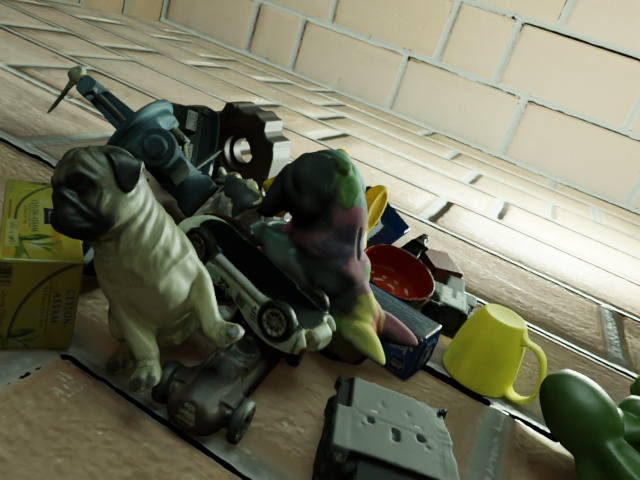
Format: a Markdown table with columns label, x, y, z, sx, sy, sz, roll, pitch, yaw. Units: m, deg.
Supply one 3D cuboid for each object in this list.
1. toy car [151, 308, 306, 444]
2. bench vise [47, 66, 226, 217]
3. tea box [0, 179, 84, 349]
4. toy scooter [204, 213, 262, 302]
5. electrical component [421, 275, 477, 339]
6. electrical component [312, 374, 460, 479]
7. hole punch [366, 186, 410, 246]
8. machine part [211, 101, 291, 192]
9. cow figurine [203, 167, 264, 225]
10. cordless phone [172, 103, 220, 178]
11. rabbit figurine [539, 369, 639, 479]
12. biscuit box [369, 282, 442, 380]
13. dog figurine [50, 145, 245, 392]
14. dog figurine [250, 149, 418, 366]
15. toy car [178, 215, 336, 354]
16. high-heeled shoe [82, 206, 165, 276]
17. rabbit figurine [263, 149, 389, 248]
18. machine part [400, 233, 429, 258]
| label | x | y | z | sx | sy | sz | roll | pitch | yaw |
| --- | --- | --- | --- | --- | --- | --- | --- | --- | --- |
| toy car | -0.076 | 0.117 | 0.527 | 0.089 | 0.053 | 0.202 | 22 | 23 | 15 |
| bench vise | -0.249 | -0.144 | 0.751 | 0.240 | 0.129 | 0.223 | 44 | 2 | -2 |
| tea box | -0.278 | 0.018 | 0.527 | 0.068 | 0.098 | 0.170 | 4 | 28 | -31 |
| toy scooter | -0.129 | 0.012 | 0.693 | 0.135 | 0.075 | 0.184 | 29 | 21 | 17 |
| electrical component | 0.189 | 0.096 | 0.795 | 0.075 | 0.047 | 0.119 | 21 | 22 | 4 |
| electrical component | 0.056 | 0.187 | 0.464 | 0.115 | 0.058 | 0.134 | 17 | 22 | -1 |
| hole punch | 0.070 | -0.020 | 0.875 | 0.142 | 0.092 | 0.116 | 51 | 31 | 12 |
| machine part | -0.136 | -0.159 | 0.965 | 0.180 | 0.179 | 0.056 | 30 | 27 | 24 |
| cow figurine | -0.132 | -0.066 | 0.832 | 0.068 | 0.098 | 0.167 | 14 | 26 | -31 |
| cordless phone | -0.249 | -0.150 | 0.953 | 0.089 | 0.146 | 0.184 | 12 | -16 | -26 |
| rabbit figurine | 0.290 | 0.205 | 0.543 | 0.170 | 0.121 | 0.159 | 29 | 42 | -15 |
| biscuit box | 0.049 | 0.089 | 0.678 | 0.203 | 0.059 | 0.063 | 31 | 24 | 27 |
| dog figurine | -0.164 | 0.012 | 0.474 | 0.121 | 0.190 | 0.172 | -29 | 13 | -32 |
| dog figurine | 0.028 | 0.031 | 0.593 | 0.219 | 0.191 | 0.108 | 47 | 30 | 21 |
| toy car | -0.069 | 0.042 | 0.552 | 0.202 | 0.056 | 0.073 | 40 | 28 | 20 |
| high-heeled shoe | -0.288 | -0.032 | 0.662 | 0.145 | 0.086 | 0.249 | 15 | 18 | -2 |
| rabbit figurine | 0.017 | -0.035 | 0.781 | 0.162 | 0.173 | 0.122 | -30 | 14 | -34 |
| machine part | 0.130 | 0.037 | 0.864 | 0.039 | 0.084 | 0.139 | 53 | 35 | -4 |
